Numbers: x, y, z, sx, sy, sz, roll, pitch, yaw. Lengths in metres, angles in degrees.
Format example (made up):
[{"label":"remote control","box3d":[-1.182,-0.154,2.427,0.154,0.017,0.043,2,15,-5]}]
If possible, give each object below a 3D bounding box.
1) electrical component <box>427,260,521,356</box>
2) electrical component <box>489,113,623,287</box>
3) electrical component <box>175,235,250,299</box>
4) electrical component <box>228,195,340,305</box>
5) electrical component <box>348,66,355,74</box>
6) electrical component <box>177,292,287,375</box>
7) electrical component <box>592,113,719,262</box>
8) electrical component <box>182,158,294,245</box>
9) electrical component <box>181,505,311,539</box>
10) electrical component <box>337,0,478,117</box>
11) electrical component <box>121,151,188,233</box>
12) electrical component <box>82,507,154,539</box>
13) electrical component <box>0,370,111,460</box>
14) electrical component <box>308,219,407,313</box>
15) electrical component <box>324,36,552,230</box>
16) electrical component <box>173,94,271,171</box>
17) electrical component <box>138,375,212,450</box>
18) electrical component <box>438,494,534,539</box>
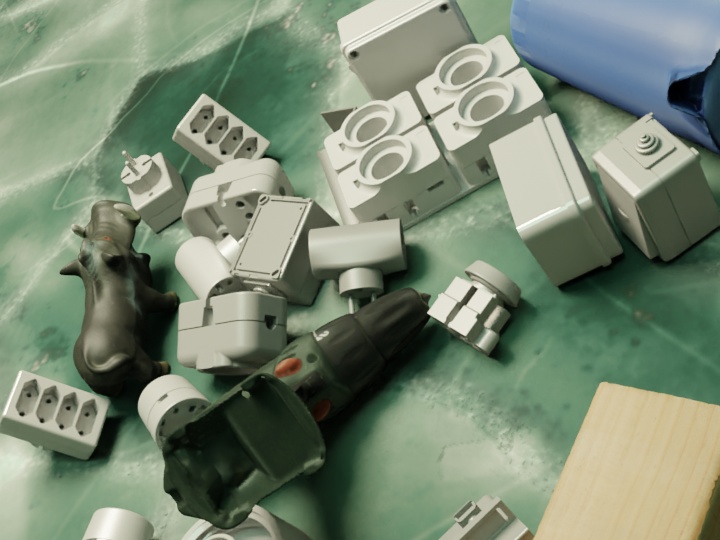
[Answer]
[{"label":"electrical component","box3d":[0.090,0.027,0.818,0.066,0.048,0.055,31,83,45]},{"label":"electrical component","box3d":[0.150,-0.055,0.823,0.057,0.078,0.113,-27,44,17]},{"label":"electrical component","box3d":[-0.122,-0.006,0.986,0.079,0.044,0.077,-42,43,-3]},{"label":"electrical component","box3d":[-0.065,-0.010,0.945,0.062,0.061,0.096,7,67,38]},{"label":"electrical component","box3d":[0.009,-0.226,1.085,0.048,0.048,0.062,14,70,40]},{"label":"electrical component","box3d":[-0.108,0.056,0.903,0.095,0.054,0.059,-11,73,41]},{"label":"electrical component","box3d":[0.210,-0.060,0.773,0.061,0.096,0.061,-36,43,4]},{"label":"electrical component","box3d":[-0.114,-0.065,1.017,0.095,0.053,0.059,-14,39,21]},{"label":"electrical component","box3d":[-0.088,0.218,0.763,0.108,0.060,0.108,-18,46,20]},{"label":"electrical component","box3d":[0.051,-0.200,0.988,0.109,0.108,0.056,-25,43,14]},{"label":"electrical component","box3d":[-0.217,-0.091,1.097,0.047,0.076,0.065,-33,43,6]},{"label":"electrical component","box3d":[-0.191,0.218,0.838,0.055,0.055,0.047,-11,46,26]},{"label":"electrical component","box3d":[-0.275,0.136,0.955,0.075,0.083,0.047,-49,24,51]},{"label":"electrical component","box3d":[0.000,0.000,0.896,0.077,0.043,0.079,-7,74,7]},{"label":"electrical component","box3d":[0.068,-0.118,0.942,0.186,0.060,0.105,-30,44,9]},{"label":"electrical component","box3d":[-0.143,-0.124,1.085,0.047,0.083,0.076,-56,8,-19]},{"label":"electrical component","box3d":[-0.153,0.119,0.896,0.055,0.055,0.047,-45,40,-7]},{"label":"electrical component","box3d":[0.060,0.204,0.674,0.121,0.078,0.063,-43,21,-5]}]
